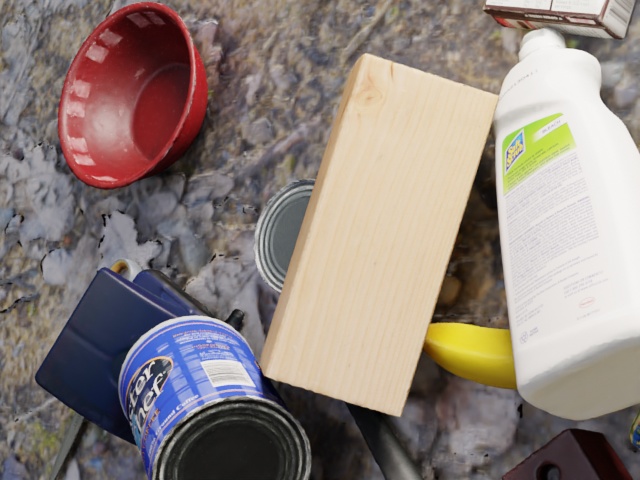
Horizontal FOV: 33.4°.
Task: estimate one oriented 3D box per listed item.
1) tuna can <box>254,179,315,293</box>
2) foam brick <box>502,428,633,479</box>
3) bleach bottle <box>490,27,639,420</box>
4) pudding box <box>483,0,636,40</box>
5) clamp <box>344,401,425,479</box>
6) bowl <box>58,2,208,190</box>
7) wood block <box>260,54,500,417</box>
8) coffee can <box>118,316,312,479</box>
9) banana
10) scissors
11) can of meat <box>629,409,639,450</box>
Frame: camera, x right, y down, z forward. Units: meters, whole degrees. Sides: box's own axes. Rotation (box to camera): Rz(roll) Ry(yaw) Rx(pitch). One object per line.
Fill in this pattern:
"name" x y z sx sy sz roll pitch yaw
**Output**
"tuna can" -0.005 0.001 0.774 0.086 0.033 0.086 -10 72 35
"foam brick" 0.151 0.153 0.605 0.053 0.051 0.078 -43 57 21
"bleach bottle" 0.150 -0.029 0.618 0.103 0.068 0.251 -33 43 38
"pudding box" 0.165 -0.191 0.689 0.090 0.039 0.113 16 87 39
"clamp" 0.066 0.182 0.657 0.210 0.036 0.164 7 59 28
"bowl" -0.147 -0.115 0.898 0.162 0.055 0.162 -11 72 35
"wood block" 0.034 -0.003 0.689 0.091 0.090 0.206 17 89 -4
"coffee can" -0.075 0.123 0.720 0.103 0.102 0.140 -63 24 7
"banana" 0.148 0.057 0.644 0.198 0.037 0.069 -24 48 30
"scissors" -0.172 0.116 0.885 0.096 0.016 0.202 9 85 38
"can of meat" 0.225 0.094 0.560 0.084 0.057 0.102 41 104 39
